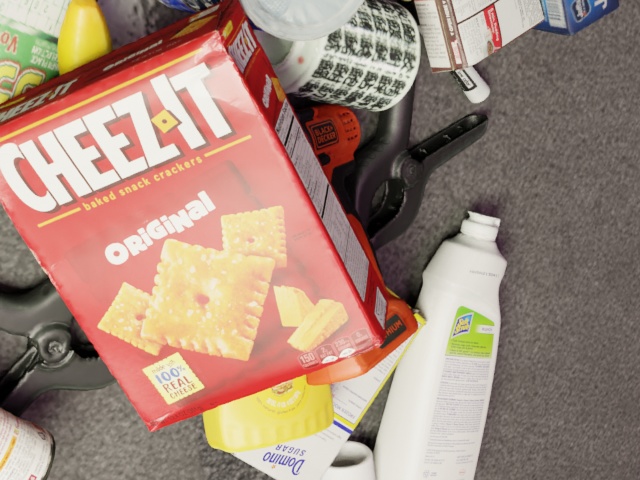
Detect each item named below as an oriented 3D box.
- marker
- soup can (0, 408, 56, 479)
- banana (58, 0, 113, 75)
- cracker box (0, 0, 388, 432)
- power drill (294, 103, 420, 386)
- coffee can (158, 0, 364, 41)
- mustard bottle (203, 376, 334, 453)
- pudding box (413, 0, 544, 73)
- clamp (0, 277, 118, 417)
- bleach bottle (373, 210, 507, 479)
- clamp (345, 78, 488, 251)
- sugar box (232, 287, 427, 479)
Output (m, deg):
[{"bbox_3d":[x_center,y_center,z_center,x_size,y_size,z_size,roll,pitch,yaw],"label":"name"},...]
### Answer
[{"bbox_3d":[0.099,-0.155,0.850,0.020,0.020,0.121,-52,127,-9],"label":"marker"},{"bbox_3d":[-0.224,0.124,0.659,0.102,0.069,0.068,41,82,-32],"label":"soup can"},{"bbox_3d":[-0.122,-0.073,0.702,0.070,0.037,0.197,-27,130,12],"label":"banana"},{"bbox_3d":[-0.076,-0.007,0.625,0.164,0.072,0.213,-21,114,15],"label":"cracker box"},{"bbox_3d":[-0.005,0.001,0.739,0.184,0.057,0.187,-27,100,-56],"label":"power drill"},{"bbox_3d":[-0.045,-0.185,0.663,0.102,0.140,0.103,-13,113,-31],"label":"coffee can"},{"bbox_3d":[-0.047,0.051,0.780,0.096,0.058,0.191,-9,92,-29],"label":"mustard bottle"},{"bbox_3d":[0.122,-0.192,0.826,0.113,0.039,0.090,-36,119,-36],"label":"pudding box"},{"bbox_3d":[-0.190,0.060,0.716,0.209,0.036,0.164,-23,119,-22],"label":"clamp"},{"bbox_3d":[0.116,0.100,0.927,0.102,0.068,0.251,8,99,-42],"label":"bleach bottle"},{"bbox_3d":[0.070,-0.059,0.853,0.120,0.039,0.171,25,89,-33],"label":"clamp"},{"bbox_3d":[0.002,0.110,0.862,0.093,0.048,0.176,39,87,-36],"label":"sugar box"}]
